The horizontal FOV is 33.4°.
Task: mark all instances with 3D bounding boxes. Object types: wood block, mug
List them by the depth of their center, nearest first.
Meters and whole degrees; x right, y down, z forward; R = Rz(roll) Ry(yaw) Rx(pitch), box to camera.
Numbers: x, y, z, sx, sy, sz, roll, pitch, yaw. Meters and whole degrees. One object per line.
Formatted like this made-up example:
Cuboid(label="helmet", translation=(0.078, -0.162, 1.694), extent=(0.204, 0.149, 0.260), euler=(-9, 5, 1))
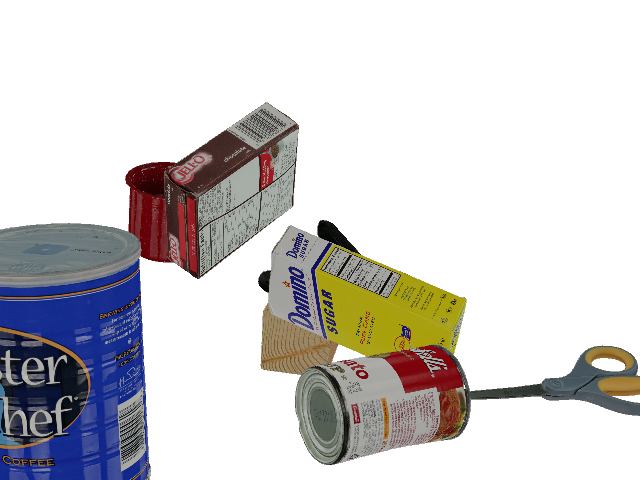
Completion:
Cuboid(label="mug", translation=(-0.168, -0.035, 1.158), extent=(0.093, 0.081, 0.117), euler=(-3, 29, -20))
Cuboid(label="wood block", translation=(-0.015, 0.100, 1.472), extent=(0.091, 0.090, 0.206), euler=(6, 20, 8))

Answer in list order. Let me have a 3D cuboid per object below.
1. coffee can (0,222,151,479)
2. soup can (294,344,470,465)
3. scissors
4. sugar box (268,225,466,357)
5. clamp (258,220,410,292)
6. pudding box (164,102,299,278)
Cuboid(label="coffee can", translation=(-0.149, 0.070, 0.596), extent=(0.103, 0.140, 0.103), euler=(0, 15, 0))
Cuboid(label="soup can", translation=(0.042, 0.112, 0.731), extent=(0.102, 0.068, 0.069), euler=(-6, 3, -30))
Cuboid(label="scissors", translation=(0.204, 0.117, 0.921), extent=(0.201, 0.016, 0.096), euler=(6, 28, -5))
Cuboid(label="sugar box", translation=(0.039, 0.060, 0.964), extent=(0.176, 0.048, 0.093), euler=(20, -40, 13))
Cuboid(label="clamp", translation=(0.043, 0.055, 1.211), extent=(0.210, 0.036, 0.164), euler=(29, 36, 21))
Cuboid(label="pudding box", translation=(-0.066, -0.037, 0.799), extent=(0.039, 0.090, 0.113), euler=(36, 53, 24))
